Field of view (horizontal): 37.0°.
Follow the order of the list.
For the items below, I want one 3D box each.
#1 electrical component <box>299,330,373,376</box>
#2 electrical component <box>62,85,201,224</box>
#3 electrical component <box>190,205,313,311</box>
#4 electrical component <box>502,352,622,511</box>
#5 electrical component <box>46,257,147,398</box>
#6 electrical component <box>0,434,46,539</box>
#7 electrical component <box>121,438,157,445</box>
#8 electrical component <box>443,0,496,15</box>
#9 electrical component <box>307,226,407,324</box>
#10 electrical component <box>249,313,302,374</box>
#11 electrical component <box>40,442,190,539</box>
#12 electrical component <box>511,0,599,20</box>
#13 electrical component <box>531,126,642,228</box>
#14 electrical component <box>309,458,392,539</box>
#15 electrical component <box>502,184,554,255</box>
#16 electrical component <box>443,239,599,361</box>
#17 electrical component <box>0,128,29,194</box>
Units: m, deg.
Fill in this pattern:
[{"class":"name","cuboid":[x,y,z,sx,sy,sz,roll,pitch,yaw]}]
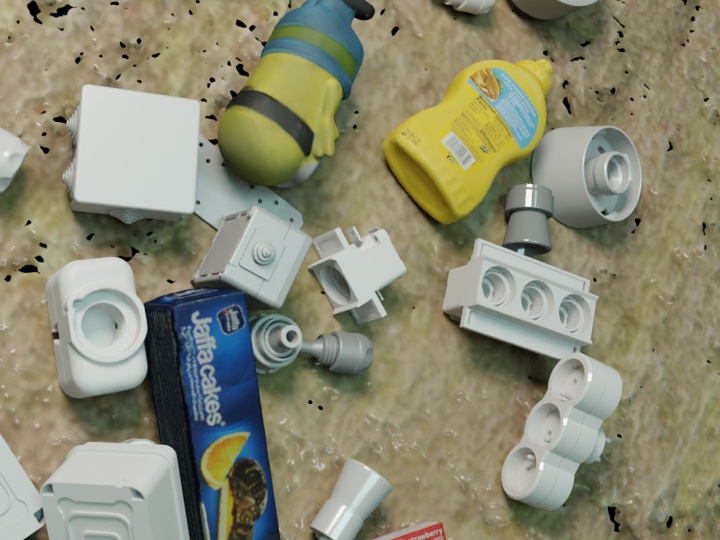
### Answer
[{"class":"electrical component","cuboid":[-0.022,0.065,0.869,0.061,0.035,0.035,11,76,-24]},{"class":"electrical component","cuboid":[-0.170,-0.085,0.807,0.100,0.048,0.099,5,80,-21]},{"class":"electrical component","cuboid":[-0.078,-0.006,0.816,0.061,0.096,0.061,30,76,-20]},{"class":"electrical component","cuboid":[0.187,0.146,0.933,0.074,0.052,0.138,25,95,-27]},{"class":"electrical component","cuboid":[-0.188,0.041,0.772,0.054,0.059,0.095,-7,84,-29]},{"class":"electrical component","cuboid":[-0.270,0.140,0.712,0.078,0.057,0.113,-34,97,-28]},{"class":"electrical component","cuboid":[-0.156,0.138,0.769,0.035,0.061,0.035,6,78,-27]},{"class":"electrical component","cuboid":[0.093,-0.256,0.990,0.061,0.035,0.035,3,79,-25]},{"class":"electrical component","cuboid":[0.000,0.000,0.889,0.064,0.042,0.081,-31,96,-31]},{"class":"electrical component","cuboid":[-0.065,0.055,0.832,0.048,0.062,0.048,5,78,-27]},{"class":"electrical component","cuboid":[-0.161,0.177,0.726,0.057,0.078,0.113,-58,145,-66]},{"class":"electrical component","cuboid":[0.181,-0.292,1.028,0.108,0.060,0.108,5,78,-27]},{"class":"electrical component","cuboid":[0.219,-0.090,1.022,0.099,0.064,0.099,2,86,-40]},{"class":"electrical component","cuboid":[-0.010,0.188,0.849,0.044,0.044,0.065,41,69,-15]},{"class":"electrical component","cuboid":[0.153,-0.045,0.976,0.045,0.045,0.055,12,75,-25]},{"class":"electrical component","cuboid":[0.139,0.031,0.944,0.121,0.063,0.078,19,72,-24]},{"class":"electrical component","cuboid":[-0.271,-0.086,0.762,0.062,0.043,0.043,31,68,-18]}]
